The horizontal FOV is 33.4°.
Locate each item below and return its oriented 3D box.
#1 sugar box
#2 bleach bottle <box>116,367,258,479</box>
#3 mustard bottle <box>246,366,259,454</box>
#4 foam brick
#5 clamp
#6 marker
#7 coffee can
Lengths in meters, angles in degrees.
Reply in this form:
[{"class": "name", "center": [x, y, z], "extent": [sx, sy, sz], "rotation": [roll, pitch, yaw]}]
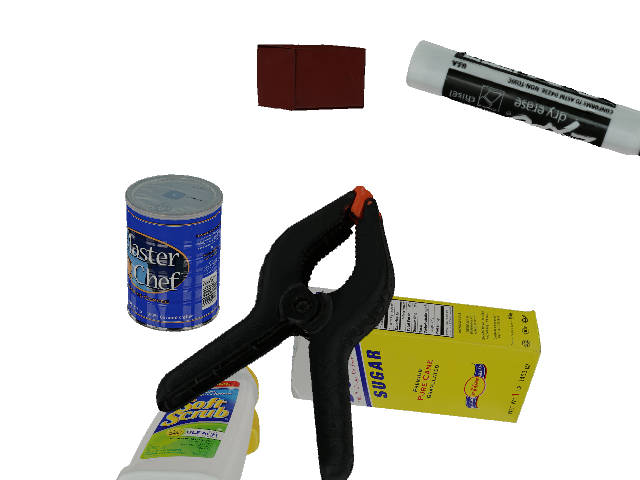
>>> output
[{"class": "sugar box", "center": [0.067, 0.087, 0.797], "extent": [0.176, 0.048, 0.093], "rotation": [4, -45, -1]}, {"class": "bleach bottle", "center": [-0.116, 0.177, 1.011], "extent": [0.102, 0.068, 0.250], "rotation": [0, 22, 4]}, {"class": "mustard bottle", "center": [-0.126, 0.196, 1.340], "extent": [0.096, 0.058, 0.191], "rotation": [-3, 26, -3]}, {"class": "foam brick", "center": [-0.007, -0.136, 0.888], "extent": [0.078, 0.051, 0.053], "rotation": [-8, 16, -38]}, {"class": "clamp", "center": [-0.001, 0.052, 0.603], "extent": [0.120, 0.171, 0.039], "rotation": [32, -12, 17]}, {"class": "marker", "center": [0.092, -0.050, 0.408], "extent": [0.121, 0.020, 0.020], "rotation": [20, 4, 13]}, {"class": "coffee can", "center": [-0.159, 0.013, 1.155], "extent": [0.103, 0.140, 0.103], "rotation": [3, 27, -2]}]
